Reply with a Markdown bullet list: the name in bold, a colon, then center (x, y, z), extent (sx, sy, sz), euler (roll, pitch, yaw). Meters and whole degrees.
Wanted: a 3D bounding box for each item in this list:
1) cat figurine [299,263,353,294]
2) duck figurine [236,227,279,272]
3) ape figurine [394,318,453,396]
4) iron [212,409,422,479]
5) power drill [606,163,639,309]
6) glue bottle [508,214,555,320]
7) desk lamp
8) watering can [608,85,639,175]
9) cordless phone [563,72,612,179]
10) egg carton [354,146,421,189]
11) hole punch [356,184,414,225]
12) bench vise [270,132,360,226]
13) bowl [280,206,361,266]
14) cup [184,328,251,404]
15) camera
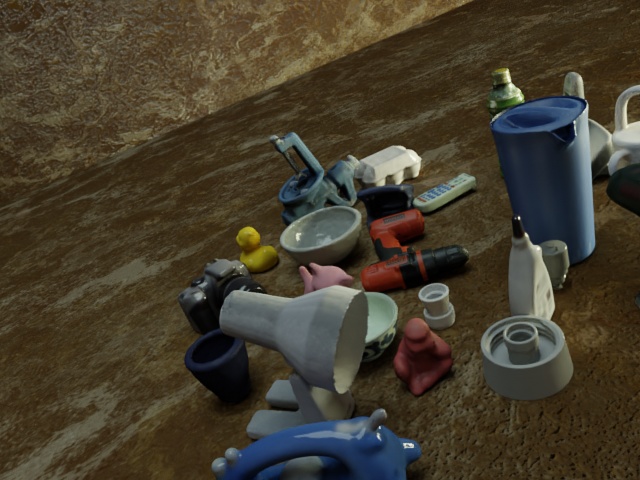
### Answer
- **cat figurine**: center (0.007, 0.078, 0.935), extent (0.067, 0.118, 0.127), euler (-32, 29, -23)
- **duck figurine**: center (-0.138, 0.015, 1.194), extent (0.078, 0.086, 0.104), euler (-35, 30, -28)
- **ape figurine**: center (0.131, 0.144, 0.750), extent (0.077, 0.092, 0.076), euler (-11, 28, 18)
- **iron**: center (-0.025, 0.250, 0.600), extent (0.258, 0.142, 0.118), euler (-15, 27, 10)
- **power drill**: center (0.424, 0.006, 0.675), extent (0.075, 0.209, 0.229), euler (-19, 26, 3)
- **glue bottle**: center (0.272, 0.042, 0.754), extent (0.037, 0.173, 0.078), euler (5, 36, 41)
- **desk lamp**: center (-0.025, 0.152, 0.706), extent (0.202, 0.214, 0.118), euler (-5, 30, 29)
- **watering can**: center (0.537, -0.164, 0.940), extent (0.100, 0.194, 0.173), euler (6, 36, 42)
- **cordless phone**: center (0.489, -0.213, 1.077), extent (0.094, 0.185, 0.147), euler (-17, 26, 7)
- **egg carton**: center (0.159, -0.168, 1.355), extent (0.150, 0.069, 0.107), euler (-26, 27, -12)
- **hole punch**: center (0.138, -0.088, 1.191), extent (0.108, 0.091, 0.101), euler (-8, 29, 24)
- **bench vise**: center (-0.021, -0.157, 1.289), extent (0.208, 0.220, 0.121), euler (-36, 30, -28)
- **bowl**: center (0.010, 0.004, 1.123), extent (0.167, 0.075, 0.167), euler (-16, 26, 8)
- **cup**: center (-0.135, 0.185, 0.855), extent (0.091, 0.095, 0.118), euler (-2, 32, 33)
- **camera**: center (-0.168, 0.099, 1.037), extent (0.143, 0.101, 0.136), euler (-35, 30, -28)
